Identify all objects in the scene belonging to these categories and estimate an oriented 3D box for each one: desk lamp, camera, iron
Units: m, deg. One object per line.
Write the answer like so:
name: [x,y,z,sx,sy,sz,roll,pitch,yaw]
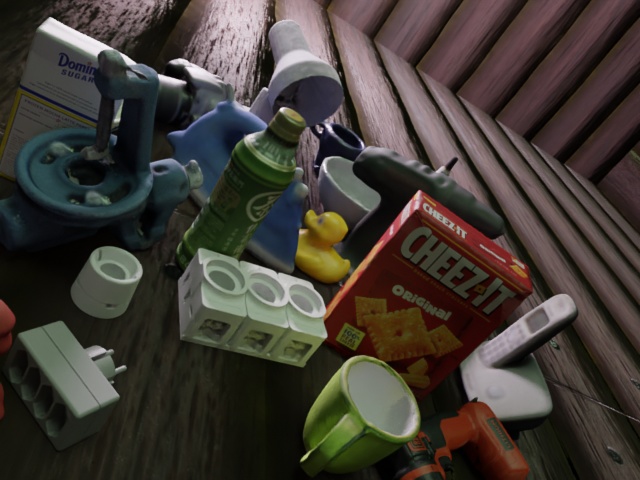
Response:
desk lamp: [-0.074,-0.248,0.969,0.118,0.213,0.202,8,38,-43]
camera: [-0.222,-0.230,0.890,0.137,0.100,0.143,5,41,-46]
iron: [-0.088,-0.089,0.782,0.258,0.141,0.119,46,29,18]

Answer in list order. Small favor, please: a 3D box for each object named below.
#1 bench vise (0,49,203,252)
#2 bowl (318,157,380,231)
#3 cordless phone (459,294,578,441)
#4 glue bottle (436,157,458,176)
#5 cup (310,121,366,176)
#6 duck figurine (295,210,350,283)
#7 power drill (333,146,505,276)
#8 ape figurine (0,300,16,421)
bench vise: [-0.198,-0.088,0.567,0.121,0.219,0.208,39,27,6]
bowl: [0.057,-0.065,0.988,0.168,0.074,0.167,28,28,-16]
cordless phone: [0.279,0.164,0.770,0.094,0.185,0.147,27,29,-18]
glue bottle: [0.205,-0.091,1.093,0.078,0.173,0.037,0,45,-50]
cup: [0.017,-0.165,1.074,0.118,0.095,0.092,33,27,-7]
duck figurine: [0.007,0.003,0.811,0.104,0.086,0.078,41,27,8]
power drill: [0.122,-0.020,0.848,0.229,0.208,0.076,41,27,8]
ape figurine: [-0.242,0.077,0.398,0.076,0.092,0.077,27,29,-18]
